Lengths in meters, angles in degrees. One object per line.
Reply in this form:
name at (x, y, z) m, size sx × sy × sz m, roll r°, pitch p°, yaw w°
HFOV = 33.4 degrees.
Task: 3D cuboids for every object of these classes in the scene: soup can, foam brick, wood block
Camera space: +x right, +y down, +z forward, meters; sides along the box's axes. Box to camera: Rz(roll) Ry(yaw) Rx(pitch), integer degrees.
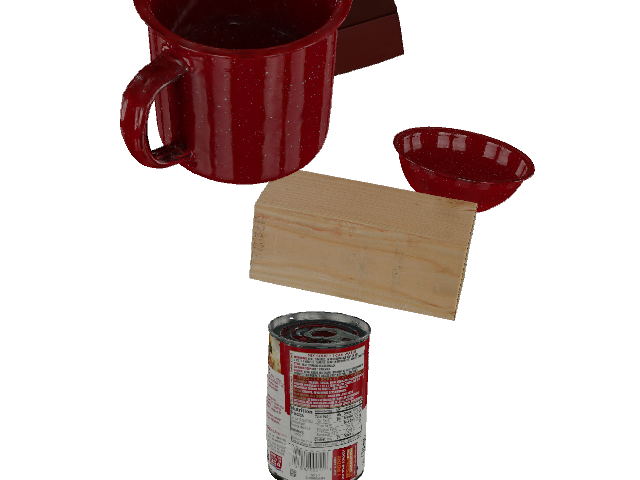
soup can at (-0.002, 0.106, 0.713) m, size 0.068 × 0.102 × 0.068 m, roll 1°, pitch 13°, yaw 0°
foam brick at (0.018, -0.164, 0.808) m, size 0.078 × 0.053 × 0.051 m, roll -18°, pitch -33°, yaw 0°
wood block at (0.043, 0.001, 1.057) m, size 0.206 × 0.090 × 0.090 m, roll 11°, pitch 30°, yaw 9°

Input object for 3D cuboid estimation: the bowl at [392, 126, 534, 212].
bowl at (0.156, -0.075, 1.207) m, size 0.162 × 0.055 × 0.162 m, roll 8°, pitch 26°, yaw -4°

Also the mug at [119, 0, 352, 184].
mug at (-0.042, -0.073, 0.473) m, size 0.093 × 0.081 × 0.117 m, roll 31°, pitch 53°, yaw 22°
